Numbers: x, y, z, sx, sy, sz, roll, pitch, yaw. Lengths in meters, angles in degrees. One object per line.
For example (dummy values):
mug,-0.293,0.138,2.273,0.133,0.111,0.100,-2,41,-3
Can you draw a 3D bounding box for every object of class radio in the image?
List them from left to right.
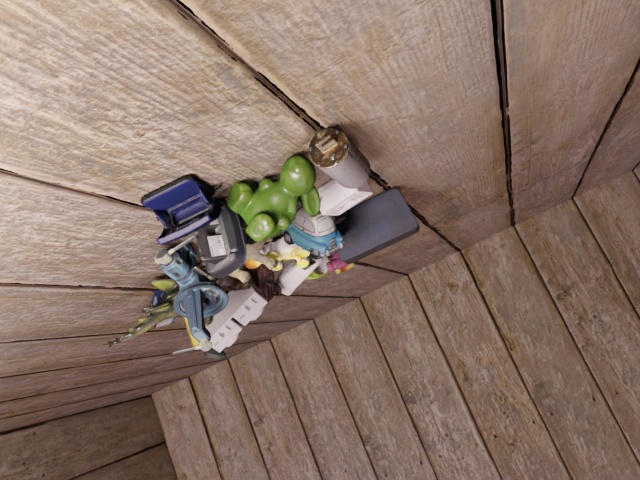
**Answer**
radio,0.142,-0.039,1.464,0.230,0.131,0.073,-25,166,8

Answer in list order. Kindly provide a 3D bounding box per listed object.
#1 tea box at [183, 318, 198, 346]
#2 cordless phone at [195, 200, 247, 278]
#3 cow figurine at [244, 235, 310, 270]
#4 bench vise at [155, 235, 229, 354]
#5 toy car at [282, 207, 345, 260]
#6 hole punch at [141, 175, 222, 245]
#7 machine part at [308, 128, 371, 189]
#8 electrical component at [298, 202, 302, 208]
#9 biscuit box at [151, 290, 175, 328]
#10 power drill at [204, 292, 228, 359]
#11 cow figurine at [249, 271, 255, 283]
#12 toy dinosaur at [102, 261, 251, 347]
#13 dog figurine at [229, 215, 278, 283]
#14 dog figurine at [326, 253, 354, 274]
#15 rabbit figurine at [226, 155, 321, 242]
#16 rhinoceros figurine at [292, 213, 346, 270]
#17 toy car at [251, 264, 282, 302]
tea box,-0.345,0.212,1.545,0.098,0.169,0.068,-19,171,-20
cordless phone,-0.206,0.017,1.092,0.089,0.146,0.184,-12,159,-16
cow figurine,-0.110,0.022,1.345,0.167,0.098,0.068,-5,136,-3
bench vise,-0.273,0.123,1.163,0.129,0.241,0.223,-18,141,-1
toy car,-0.017,-0.031,1.279,0.109,0.162,0.102,-26,132,-30
hole punch,-0.237,-0.046,0.954,0.142,0.092,0.115,-28,169,7
machine part,0.040,-0.150,1.016,0.079,0.079,0.243,-27,166,14
electrical component,-0.048,-0.083,1.185,0.078,0.045,0.102,-28,165,13
biscuit box,-0.447,0.193,1.543,0.059,0.063,0.202,-14,163,-28
power drill,-0.303,0.255,1.647,0.086,0.207,0.232,9,-177,-31
cow figurine,-0.211,0.132,1.651,0.127,0.085,0.195,-20,168,-37
toy dinosaur,-0.342,0.142,1.379,0.471,0.105,0.198,-41,148,6
dog figurine,-0.194,0.003,1.211,0.172,0.121,0.190,-26,151,2
dog figurine,0.112,0.011,1.659,0.219,0.108,0.191,-29,164,14
rabbit figurine,-0.062,-0.083,1.030,0.170,0.121,0.159,-45,152,21
rhinoceros figurine,-0.003,-0.004,1.415,0.190,0.112,0.073,-40,175,18
toy car,-0.155,0.109,1.536,0.089,0.053,0.201,-25,133,-29
